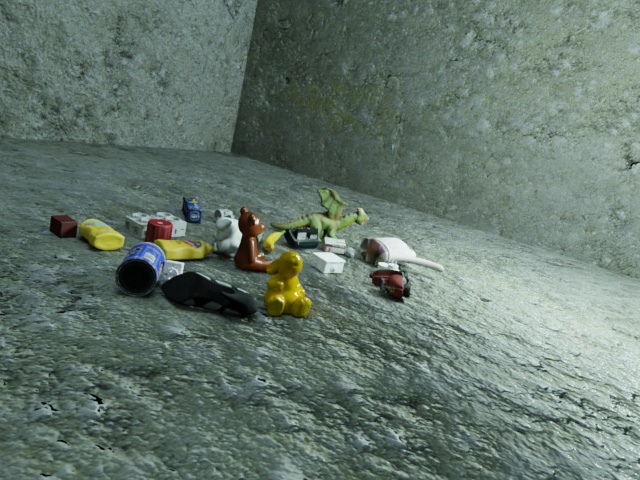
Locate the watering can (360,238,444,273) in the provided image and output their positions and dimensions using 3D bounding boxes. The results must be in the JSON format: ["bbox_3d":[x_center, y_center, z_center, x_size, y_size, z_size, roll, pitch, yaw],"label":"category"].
[{"bbox_3d":[0.307,0.058,2.059,0.225,0.103,0.351,-1,19,-41],"label":"watering can"}]

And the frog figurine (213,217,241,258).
[{"bbox_3d":[-0.297,-0.019,1.732,0.123,0.156,0.140,44,56,7],"label":"frog figurine"}]

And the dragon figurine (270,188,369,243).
[{"bbox_3d":[0.007,-0.111,2.206,0.410,0.239,0.124,13,17,-4],"label":"dragon figurine"}]
